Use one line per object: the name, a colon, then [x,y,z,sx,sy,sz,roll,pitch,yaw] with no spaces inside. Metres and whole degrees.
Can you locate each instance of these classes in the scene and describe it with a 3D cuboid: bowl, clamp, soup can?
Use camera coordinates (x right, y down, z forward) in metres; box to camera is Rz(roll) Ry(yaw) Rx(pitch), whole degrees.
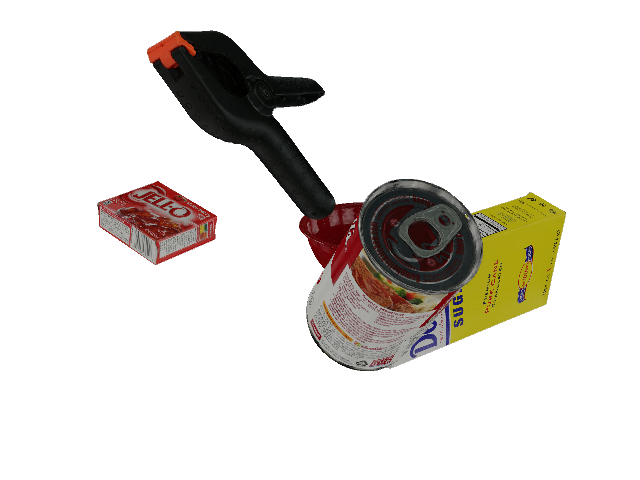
bowl: [0.058,0.010,1.103,0.162,0.055,0.162,2,19,-1]
clamp: [-0.046,-0.084,0.735,0.039,0.120,0.171,-34,-33,30]
soup can: [0.038,0.022,0.585,0.068,0.068,0.102,0,-30,-19]

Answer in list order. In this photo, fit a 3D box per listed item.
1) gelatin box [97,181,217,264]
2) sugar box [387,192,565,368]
gelatin box: [-0.153,-0.019,0.996,0.089,0.030,0.073,31,39,34]
sugar box: [0.111,0.029,0.833,0.175,0.093,0.048,-20,38,-34]
